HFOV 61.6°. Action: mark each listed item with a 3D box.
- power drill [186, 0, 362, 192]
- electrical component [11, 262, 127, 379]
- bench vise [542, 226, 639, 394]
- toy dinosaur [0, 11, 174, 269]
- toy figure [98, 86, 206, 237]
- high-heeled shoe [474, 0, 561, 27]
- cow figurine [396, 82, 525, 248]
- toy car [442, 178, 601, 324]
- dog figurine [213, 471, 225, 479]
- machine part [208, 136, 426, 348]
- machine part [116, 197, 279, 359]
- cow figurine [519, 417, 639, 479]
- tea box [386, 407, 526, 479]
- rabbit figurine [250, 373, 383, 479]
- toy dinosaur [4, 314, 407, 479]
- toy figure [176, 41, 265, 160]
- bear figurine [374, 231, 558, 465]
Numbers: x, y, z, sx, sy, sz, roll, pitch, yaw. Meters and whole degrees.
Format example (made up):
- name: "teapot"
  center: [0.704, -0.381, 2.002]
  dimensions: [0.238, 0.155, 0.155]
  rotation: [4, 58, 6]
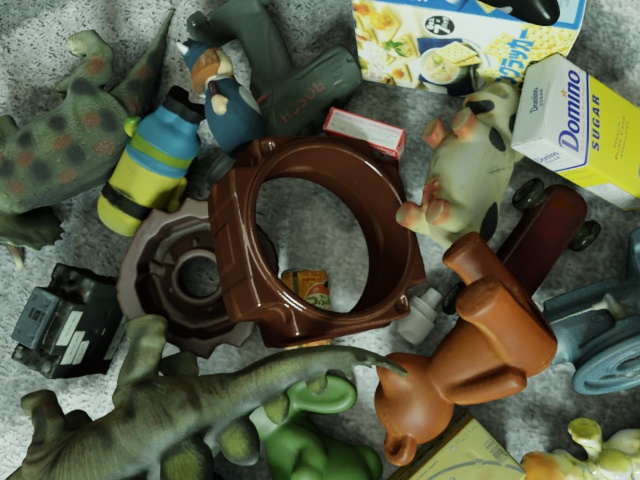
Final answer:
- name: "power drill"
  center: [-0.082, -0.192, 0.652]
  dimensions: [0.232, 0.086, 0.207]
  rotation: [-32, 71, 5]
- name: "electrical component"
  center: [-0.270, 0.090, 0.595]
  dimensions: [0.058, 0.134, 0.115]
  rotation: [19, 81, 14]
- name: "bench vise"
  center: [0.321, 0.102, 0.471]
  dimensions: [0.224, 0.128, 0.241]
  rotation: [-16, 52, 3]
- name: "toy dinosaur"
  center: [-0.306, -0.116, 0.658]
  dimensions: [0.405, 0.131, 0.192]
  rotation: [-35, 88, -4]
- name: "toy figure"
  center: [-0.196, -0.086, 0.621]
  dimensions: [0.082, 0.089, 0.180]
  rotation: [43, 114, 17]
- name: "high-heeled shoe"
  center: [0.080, -0.245, 0.473]
  dimensions: [0.145, 0.086, 0.249]
  rotation: [-35, 70, 3]
- name: "cow figurine"
  center: [0.168, -0.078, 0.558]
  dimensions: [0.127, 0.086, 0.195]
  rotation: [29, 72, -28]
- name: "toy car"
  center: [0.211, 0.029, 0.573]
  dimensions: [0.089, 0.053, 0.202]
  rotation: [35, 89, -4]
- name: "dog figurine"
  center: [-0.084, 0.344, 0.514]
  dimensions: [0.108, 0.219, 0.192]
  rotation: [-32, 33, -2]
- name: "machine part"
  center: [-0.001, -0.002, 0.546]
  dimensions: [0.201, 0.087, 0.201]
  rotation: [-4, 74, -31]
- name: "machine part"
  center: [-0.134, 0.041, 0.606]
  dimensions: [0.179, 0.056, 0.179]
  rotation: [0, 90, -2]
- name: "cow figurine"
  center: [0.277, 0.221, 0.514]
  dimensions: [0.167, 0.068, 0.098]
  rotation: [-18, 119, 7]
- name: "tea box"
  center: [0.107, 0.248, 0.522]
  dimensions: [0.169, 0.098, 0.068]
  rotation: [-44, 75, 0]
- name: "rabbit figurine"
  center: [-0.027, 0.197, 0.541]
  dimensions: [0.159, 0.121, 0.170]
  rotation: [-37, 78, -7]
- name: "toy dinosaur"
  center: [-0.149, 0.178, 0.489]
  dimensions: [0.471, 0.105, 0.199]
  rotation: [-33, 46, 12]
- name: "toy figure"
  center: [-0.108, -0.161, 0.590]
  dimensions: [0.058, 0.064, 0.154]
  rotation: [-20, 74, -19]
- name: "bear figurine"
  center: [0.109, 0.107, 0.501]
  dimensions: [0.196, 0.120, 0.132]
  rotation: [-36, 109, 23]
